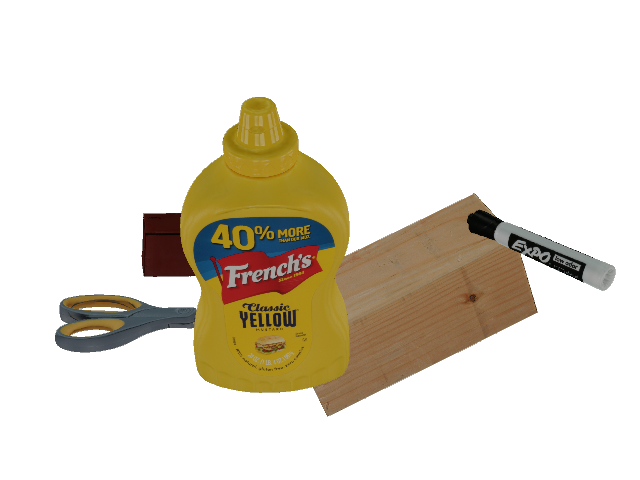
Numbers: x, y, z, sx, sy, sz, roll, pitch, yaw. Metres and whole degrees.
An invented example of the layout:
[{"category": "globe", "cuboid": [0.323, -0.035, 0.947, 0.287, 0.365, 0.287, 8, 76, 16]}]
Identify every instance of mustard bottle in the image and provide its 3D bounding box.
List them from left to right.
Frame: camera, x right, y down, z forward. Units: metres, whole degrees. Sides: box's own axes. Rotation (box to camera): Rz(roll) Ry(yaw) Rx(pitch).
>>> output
[{"category": "mustard bottle", "cuboid": [-0.031, 0.004, 0.617, 0.096, 0.192, 0.058, -1, 38, 0]}]

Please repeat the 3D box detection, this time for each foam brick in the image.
[{"category": "foam brick", "cuboid": [-0.149, 0.004, 1.128, 0.078, 0.051, 0.053, 0, 24, -11]}]

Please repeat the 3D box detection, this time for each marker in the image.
[{"category": "marker", "cuboid": [0.156, 0.005, 0.770, 0.121, 0.020, 0.020, 27, 18, 39]}]

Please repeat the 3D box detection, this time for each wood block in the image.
[{"category": "wood block", "cuboid": [0.072, 0.056, 0.938, 0.206, 0.091, 0.090, -25, 33, -4]}]

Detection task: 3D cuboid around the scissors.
[{"category": "scissors", "cuboid": [-0.122, 0.069, 0.853, 0.202, 0.016, 0.096, 5, 22, 14]}]
